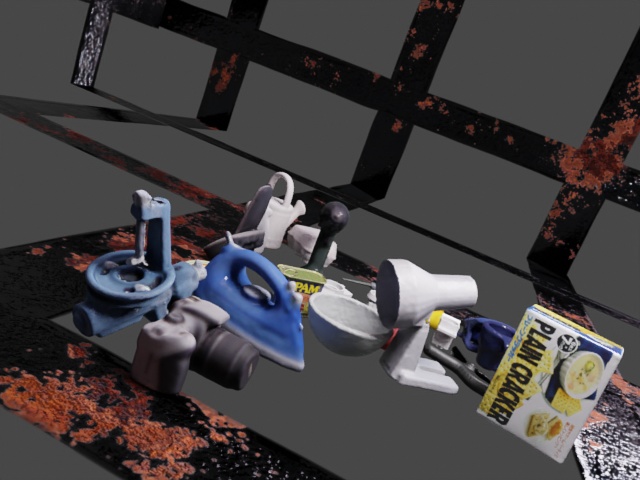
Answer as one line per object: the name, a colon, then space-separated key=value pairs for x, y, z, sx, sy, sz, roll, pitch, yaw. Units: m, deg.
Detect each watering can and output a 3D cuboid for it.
watering can: x=-0.117 y=-0.083 z=1.499 sx=0.100 sy=0.194 sz=0.173 roll=27 pitch=15 yaw=23

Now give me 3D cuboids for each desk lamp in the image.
desk lamp: x=0.180 y=0.148 z=1.029 sx=0.204 sy=0.213 sz=0.117 roll=16 pitch=15 yaw=-20

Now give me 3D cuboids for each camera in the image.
camera: x=-0.158 y=0.147 z=0.781 sx=0.136 sy=0.101 sz=0.143 roll=24 pitch=15 yaw=12

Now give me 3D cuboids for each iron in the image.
iron: x=-0.102 y=0.096 z=0.968 sx=0.257 sy=0.141 sz=0.119 roll=29 pitch=16 yaw=29

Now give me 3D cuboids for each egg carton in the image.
egg carton: x=-0.022 y=0.014 z=1.528 sx=0.107 sy=0.069 sz=0.150 roll=12 pitch=17 yaw=-32

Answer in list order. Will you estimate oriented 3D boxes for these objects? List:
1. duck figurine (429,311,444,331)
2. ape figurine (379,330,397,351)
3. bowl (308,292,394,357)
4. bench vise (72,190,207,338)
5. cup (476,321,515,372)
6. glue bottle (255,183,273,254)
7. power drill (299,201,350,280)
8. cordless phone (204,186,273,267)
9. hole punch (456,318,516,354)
duck figurine: x=0.286 y=0.165 z=1.378 sx=0.077 sy=0.086 sz=0.104 roll=20 pitch=14 yaw=-6
ape figurine: x=0.142 y=0.170 z=1.143 sx=0.078 sy=0.092 sz=0.076 roll=19 pitch=14 yaw=-7
bowl: x=0.046 y=0.166 z=1.055 sx=0.167 sy=0.075 sz=0.167 roll=20 pitch=14 yaw=-5
bench vise: x=-0.252 y=0.028 z=0.845 sx=0.121 sy=0.220 sz=0.208 roll=24 pitch=14 yaw=12
cup: x=0.376 y=0.238 z=1.220 sx=0.091 sy=0.095 sz=0.118 roll=21 pitch=14 yaw=1
glue bottle: x=-0.150 y=-0.056 z=1.393 sx=0.078 sy=0.173 sz=0.037 roll=18 pitch=14 yaw=-11
power drill: x=0.012 y=0.005 z=1.329 sx=0.075 sy=0.208 sz=0.229 roll=20 pitch=14 yaw=-4
cordless phone: x=-0.170 y=-0.037 z=1.269 sx=0.094 sy=0.185 sz=0.148 roll=24 pitch=15 yaw=13
hole punch: x=0.386 y=0.215 z=1.327 sx=0.109 sy=0.091 sz=0.101 roll=20 pitch=14 yaw=-5
